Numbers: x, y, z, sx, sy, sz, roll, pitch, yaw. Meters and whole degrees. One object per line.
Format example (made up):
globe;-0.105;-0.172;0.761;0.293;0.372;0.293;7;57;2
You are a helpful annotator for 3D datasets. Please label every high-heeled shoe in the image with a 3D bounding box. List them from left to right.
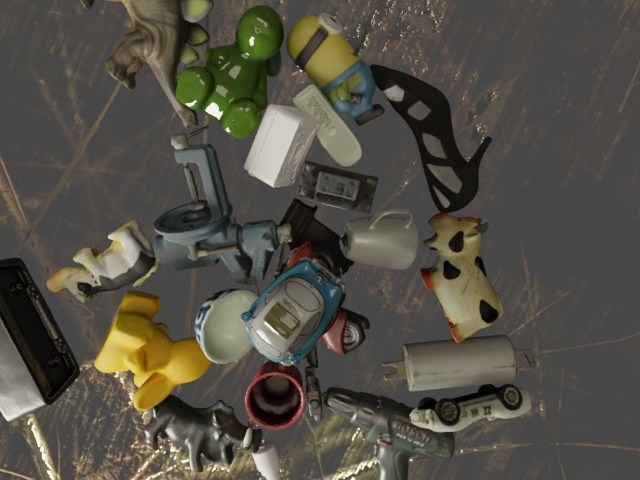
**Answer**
high-heeled shoe;0.153;-0.156;0.845;0.249;0.086;0.145;39;126;12

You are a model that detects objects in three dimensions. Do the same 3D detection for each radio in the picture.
radio;-0.468;0.145;0.825;0.073;0.131;0.229;-23;96;2

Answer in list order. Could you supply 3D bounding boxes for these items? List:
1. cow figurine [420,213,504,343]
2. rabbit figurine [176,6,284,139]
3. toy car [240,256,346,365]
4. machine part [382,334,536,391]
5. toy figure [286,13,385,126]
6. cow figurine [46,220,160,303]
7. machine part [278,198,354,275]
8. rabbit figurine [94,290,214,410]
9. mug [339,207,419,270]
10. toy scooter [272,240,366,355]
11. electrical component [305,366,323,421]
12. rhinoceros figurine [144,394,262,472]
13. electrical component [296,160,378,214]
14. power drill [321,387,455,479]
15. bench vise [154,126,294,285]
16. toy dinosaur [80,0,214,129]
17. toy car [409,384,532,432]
cow figurine;0.225;0.047;0.847;0.127;0.085;0.194;-27;94;8
rabbit figurine;-0.101;-0.252;0.774;0.121;0.159;0.170;35;114;-6
toy car;-0.040;0.105;0.735;0.109;0.103;0.161;41;105;5
machine part;0.222;0.197;0.867;0.243;0.079;0.079;-6;97;0
toy figure;0.024;-0.253;0.809;0.089;0.082;0.180;-37;103;-14
cow figurine;-0.341;0.050;0.851;0.167;0.068;0.098;-33;102;4
machine part;-0.002;-0.003;0.862;0.139;0.039;0.084;35;90;-3
rabbit figurine;-0.255;0.184;0.846;0.173;0.122;0.162;20;99;-22
mug;0.090;-0.004;0.817;0.107;0.081;0.109;2;138;-21
toy scooter;-0.020;0.098;0.819;0.135;0.075;0.183;-20;93;7
electrical component;-0.009;0.256;0.877;0.021;0.063;0.094;-10;98;0
rhinoceros figurine;-0.190;0.311;0.882;0.190;0.073;0.112;20;85;-1
electrical component;0.024;-0.079;0.805;0.115;0.134;0.058;11;96;-4
power drill;0.094;0.360;0.889;0.232;0.086;0.207;14;89;-5
bench vise;-0.157;-0.044;0.804;0.224;0.129;0.240;-2;116;18
toy dinosaur;-0.269;-0.394;0.786;0.199;0.105;0.470;-24;105;-6
toy car;0.239;0.267;0.852;0.202;0.073;0.056;-6;78;-19
